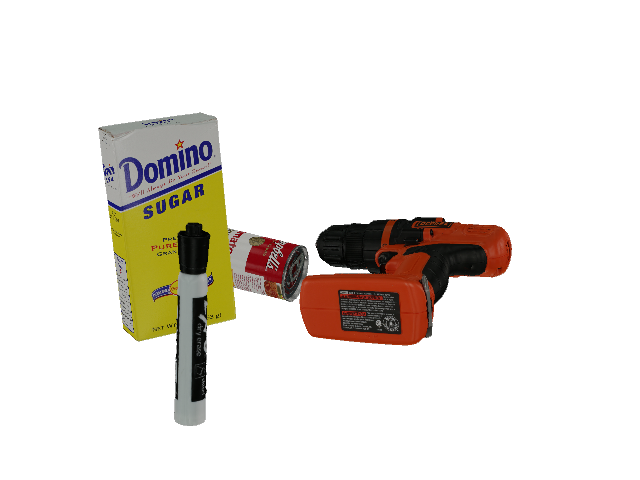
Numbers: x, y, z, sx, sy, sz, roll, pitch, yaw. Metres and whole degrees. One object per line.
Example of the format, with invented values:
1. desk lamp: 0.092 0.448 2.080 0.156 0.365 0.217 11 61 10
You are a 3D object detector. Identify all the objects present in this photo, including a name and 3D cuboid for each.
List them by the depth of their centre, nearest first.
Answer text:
1. marker: -0.075 0.049 0.624 0.020 0.121 0.020 3 14 -1
2. sugar box: -0.126 -0.012 0.890 0.093 0.176 0.048 -13 20 -25
3. power drill: 0.054 0.026 0.911 0.185 0.057 0.187 0 19 26
4. soup can: -0.074 0.028 1.262 0.102 0.068 0.068 13 5 21
